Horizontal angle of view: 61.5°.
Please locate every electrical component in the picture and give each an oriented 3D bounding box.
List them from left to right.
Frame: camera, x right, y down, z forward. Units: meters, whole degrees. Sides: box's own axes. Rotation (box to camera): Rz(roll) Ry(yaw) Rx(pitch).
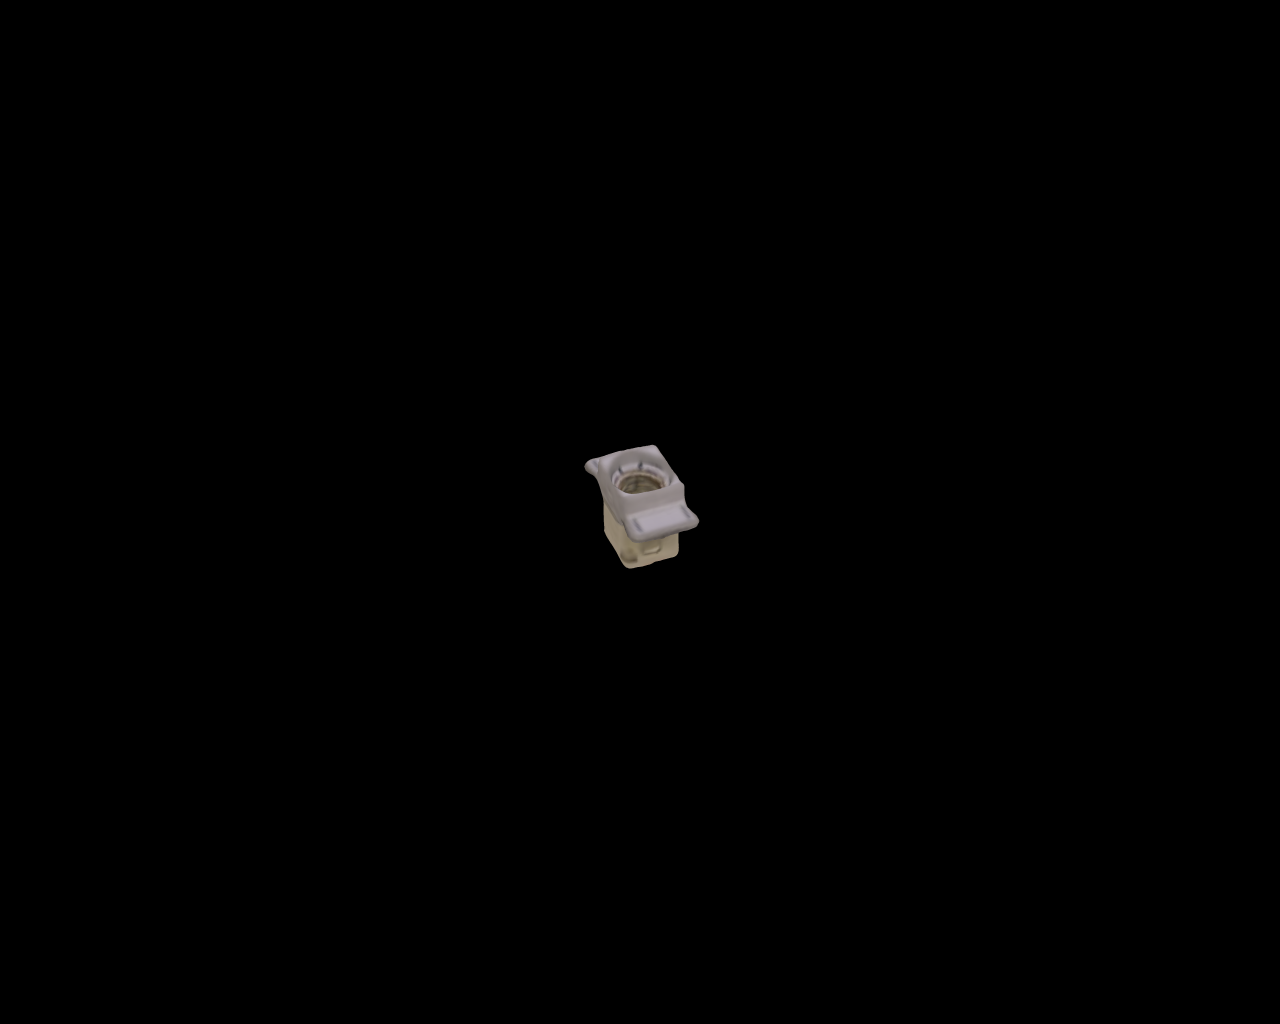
[{"bbox_3d":[0.001,-0.003,0.650,0.042,0.063,0.081,-14,42,-16],"label":"electrical component"}]
